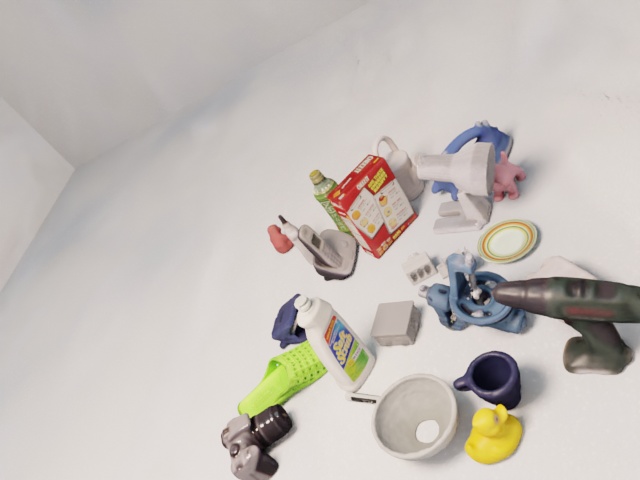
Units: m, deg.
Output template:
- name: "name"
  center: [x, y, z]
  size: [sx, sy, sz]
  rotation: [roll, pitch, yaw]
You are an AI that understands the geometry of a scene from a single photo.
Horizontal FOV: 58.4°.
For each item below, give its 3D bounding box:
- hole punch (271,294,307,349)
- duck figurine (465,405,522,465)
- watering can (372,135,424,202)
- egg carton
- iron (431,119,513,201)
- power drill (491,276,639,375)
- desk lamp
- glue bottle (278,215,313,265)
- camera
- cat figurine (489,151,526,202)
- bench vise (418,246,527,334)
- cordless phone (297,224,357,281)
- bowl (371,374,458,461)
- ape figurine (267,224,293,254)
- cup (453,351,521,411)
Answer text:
- name: "hole punch"
  center: [-0.076, 0.200, 1.419]
  size: [0.100, 0.091, 0.108]
  rotation: [-15, 40, 29]
- name: "duck figurine"
  center: [0.282, 0.320, 0.963]
  size: [0.104, 0.086, 0.077]
  rotation: [-39, 34, -3]
- name: "watering can"
  center: [0.205, -0.200, 1.545]
  size: [0.172, 0.195, 0.101]
  rotation: [-16, 40, 28]
- name: "egg carton"
  center: [0.460, 0.096, 1.082]
  size: [0.107, 0.070, 0.150]
  rotation: [-40, 34, -3]
- name: "iron"
  center: [0.384, -0.224, 1.460]
  size: [0.258, 0.142, 0.118]
  rotation: [-45, 35, -11]
- name: "power drill"
  center: [0.423, 0.136, 0.944]
  size: [0.228, 0.209, 0.076]
  rotation: [-9, 44, 35]
- name: "desk lamp"
  center: [0.326, -0.122, 1.328]
  size: [0.202, 0.214, 0.118]
  rotation: [-8, 44, 36]
- name: "glue bottle"
  center: [-0.065, -0.008, 1.579]
  size: [0.037, 0.174, 0.078]
  rotation: [-38, 34, -1]
- name: "camera"
  center: [-0.130, 0.415, 1.207]
  size: [0.137, 0.101, 0.143]
  rotation: [-35, 34, 3]
- name: "cat figurine"
  center: [0.430, -0.155, 1.359]
  size: [0.067, 0.118, 0.128]
  rotation: [-4, 46, 39]
- name: "bench vise"
  center: [0.270, 0.105, 1.107]
  size: [0.206, 0.220, 0.121]
  rotation: [-13, 41, 32]
- name: "cordless phone"
  center: [0.014, 0.005, 1.483]
  size: [0.094, 0.186, 0.147]
  rotation: [-17, 39, 27]
- name: "bowl"
  center: [0.183, 0.334, 1.046]
  size: [0.167, 0.075, 0.167]
  rotation: [-24, 37, 19]
- name: "ape figurine"
  center: [-0.122, -0.011, 1.705]
  size: [0.077, 0.092, 0.076]
  rotation: [-4, 46, 39]
- name: "cup"
  center: [0.302, 0.260, 1.007]
  size: [0.117, 0.095, 0.091]
  rotation: [-22, 37, 22]
